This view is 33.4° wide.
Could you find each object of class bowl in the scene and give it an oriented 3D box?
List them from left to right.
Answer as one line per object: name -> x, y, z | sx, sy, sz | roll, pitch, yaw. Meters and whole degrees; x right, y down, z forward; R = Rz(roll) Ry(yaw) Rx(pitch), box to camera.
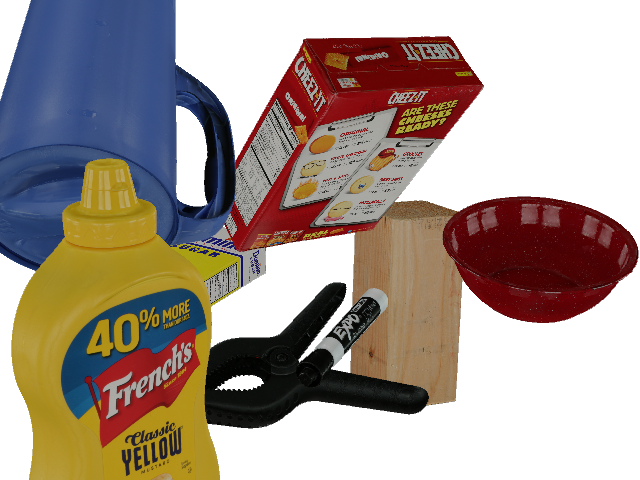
bowl -> 0.182, 0.022, 0.902 | 0.162, 0.055, 0.162 | 0, 30, 0

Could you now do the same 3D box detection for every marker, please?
marker -> 0.015, 0.064, 0.710 | 0.020, 0.020, 0.121 | 0, 21, 26

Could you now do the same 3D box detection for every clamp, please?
clamp -> -0.024, 0.115, 0.901 | 0.209, 0.036, 0.165 | -19, 42, -27

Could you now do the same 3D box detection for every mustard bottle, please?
mustard bottle -> -0.093, 0.058, 0.490 | 0.096, 0.192, 0.058 | -15, 23, -41

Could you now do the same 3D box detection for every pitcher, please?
pitcher -> -0.152, -0.100, 0.765 | 0.145, 0.243, 0.149 | -18, -42, 19

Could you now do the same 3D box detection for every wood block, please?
wood block -> 0.092, 0.067, 1.152 | 0.090, 0.206, 0.091 | -4, 14, -25

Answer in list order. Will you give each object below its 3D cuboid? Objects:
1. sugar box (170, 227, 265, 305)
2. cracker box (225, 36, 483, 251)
sugar box -> -0.144, 0.036, 1.095 | 0.093, 0.048, 0.175 | 18, 34, 30
cracker box -> 0.019, -0.086, 0.954 | 0.163, 0.072, 0.214 | -9, -31, -36
